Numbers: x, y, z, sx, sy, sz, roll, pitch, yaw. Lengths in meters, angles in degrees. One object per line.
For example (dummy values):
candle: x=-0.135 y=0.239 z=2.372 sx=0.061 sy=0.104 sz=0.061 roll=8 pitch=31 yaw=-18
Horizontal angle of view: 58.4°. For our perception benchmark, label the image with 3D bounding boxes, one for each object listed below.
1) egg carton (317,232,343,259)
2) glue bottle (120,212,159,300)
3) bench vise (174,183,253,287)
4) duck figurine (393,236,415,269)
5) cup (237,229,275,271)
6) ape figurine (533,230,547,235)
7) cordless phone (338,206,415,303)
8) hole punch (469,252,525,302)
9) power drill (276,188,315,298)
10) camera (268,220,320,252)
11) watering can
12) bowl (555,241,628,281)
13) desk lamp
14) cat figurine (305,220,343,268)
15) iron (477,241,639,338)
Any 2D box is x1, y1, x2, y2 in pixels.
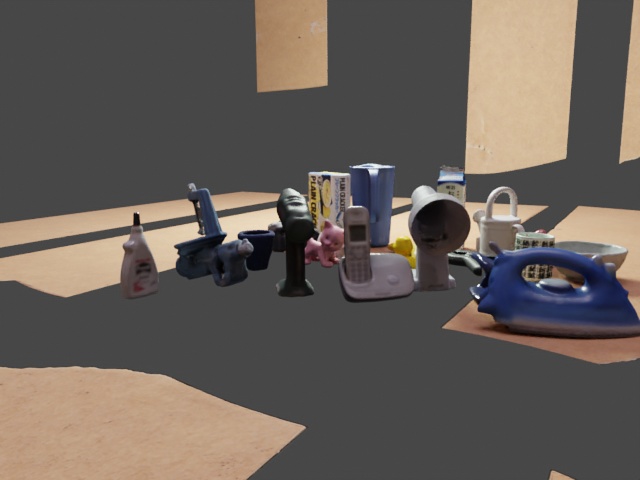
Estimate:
egg carton: x=0.063 y=0.010 z=1.558 sx=0.107 sy=0.069 sz=0.151 roll=7 pitch=12 yaw=37
glue bottle: x=-0.368 y=0.029 z=1.160 sx=0.037 sy=0.173 sz=0.078 roll=6 pitch=12 yaw=35
bench vise: x=-0.232 y=-0.015 z=1.272 sx=0.207 sy=0.220 sz=0.122 roll=2 pitch=10 yaw=15
duck figurine: x=0.201 y=0.034 z=1.365 sx=0.078 sy=0.086 sz=0.104 roll=-3 pitch=10 yaw=-16
cup: x=-0.164 y=0.025 z=1.407 sx=0.092 sy=0.095 sz=0.117 roll=-9 pitch=13 yaw=-41
ape figurine: x=0.542 y=0.020 z=1.412 sx=0.078 sy=0.092 sz=0.076 roll=-6 pitch=11 yaw=-30
cordless phone: x=0.108 y=0.026 z=1.118 sx=0.148 sy=0.185 sz=0.094 roll=-3 pitch=10 yaw=-14
hole punch: x=0.348 y=0.071 z=1.121 sx=0.101 sy=0.091 sz=0.108 roll=0 pitch=10 yaw=2
power drill: x=-0.055 y=0.004 z=1.185 sx=0.076 sy=0.208 sz=0.229 roll=-2 pitch=10 yaw=-10
camera: x=-0.066 y=-0.019 z=1.645 sx=0.143 sy=0.101 sz=0.136 roll=-5 pitch=11 yaw=-24
watering can: x=0.450 y=-0.038 z=1.448 sx=0.101 sy=0.194 sz=0.172 roll=-10 pitch=13 yaw=-43
bowl: x=0.593 y=0.050 z=1.279 sx=0.167 sy=0.075 sz=0.167 roll=0 pitch=10 yaw=0
desk lamp: x=0.228 y=-0.002 z=1.190 sx=0.118 sy=0.213 sz=0.203 roll=-1 pitch=10 yaw=-3
cat figurine: x=0.013 y=0.005 z=1.447 sx=0.127 sy=0.118 sz=0.067 roll=5 pitch=11 yaw=31
iron: x=0.393 y=0.076 z=0.939 sx=0.257 sy=0.141 sz=0.119 roll=2 pitch=10 yaw=16
